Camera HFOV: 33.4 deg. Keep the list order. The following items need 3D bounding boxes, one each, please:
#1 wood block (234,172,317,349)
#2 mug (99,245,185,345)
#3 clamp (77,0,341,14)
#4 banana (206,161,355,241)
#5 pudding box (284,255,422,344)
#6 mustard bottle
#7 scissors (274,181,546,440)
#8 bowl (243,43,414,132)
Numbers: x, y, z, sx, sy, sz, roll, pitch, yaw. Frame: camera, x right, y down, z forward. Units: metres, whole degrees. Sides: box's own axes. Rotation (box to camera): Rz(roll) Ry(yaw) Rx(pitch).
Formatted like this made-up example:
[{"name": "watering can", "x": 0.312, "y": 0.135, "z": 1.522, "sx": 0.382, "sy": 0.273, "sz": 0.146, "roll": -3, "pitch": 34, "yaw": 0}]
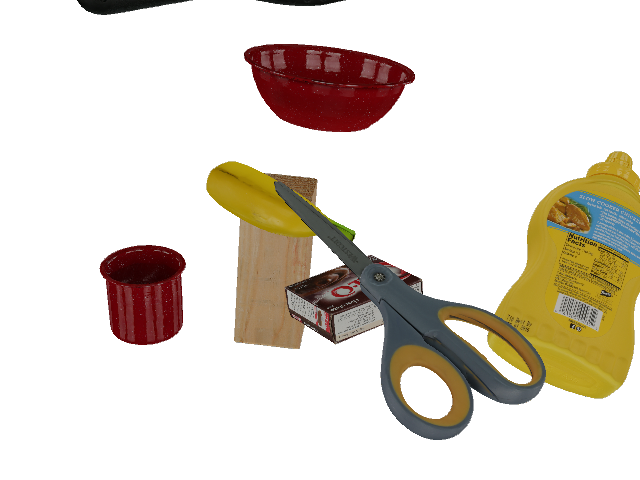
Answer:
[{"name": "wood block", "x": -0.059, "y": 0.025, "z": 1.387, "sx": 0.090, "sy": 0.206, "sz": 0.090, "roll": 6, "pitch": 24, "yaw": 2}, {"name": "mug", "x": -0.203, "y": 0.058, "z": 1.190, "sx": 0.117, "sy": 0.081, "sz": 0.093, "roll": 25, "pitch": 36, "yaw": 38}, {"name": "clamp", "x": -0.046, "y": -0.148, "z": 0.576, "sx": 0.171, "sy": 0.039, "sz": 0.120, "roll": 6, "pitch": 41, "yaw": 12}, {"name": "banana", "x": -0.050, "y": -0.030, "z": 0.800, "sx": 0.069, "sy": 0.037, "sz": 0.198, "roll": 37, "pitch": -4, "yaw": -31}, {"name": "pudding box", "x": 0.035, "y": 0.058, "z": 1.081, "sx": 0.113, "sy": 0.039, "sz": 0.090, "roll": -22, "pitch": 25, "yaw": -26}, {"name": "mustard bottle", "x": 0.194, "y": 0.012, "z": 0.775, "sx": 0.096, "sy": 0.191, "sz": 0.058, "roll": 24, "pitch": -28, "yaw": 4}, {"name": "scissors", "x": 0.027, "y": 0.039, "z": 0.592, "sx": 0.202, "sy": 0.016, "sz": 0.096, "roll": 31, "pitch": 52, "yaw": 20}, {"name": "bowl", "x": 0.005, "y": -0.141, "z": 1.004, "sx": 0.162, "sy": 0.055, "sz": 0.162, "roll": 7, "pitch": 21, "yaw": -3}]
